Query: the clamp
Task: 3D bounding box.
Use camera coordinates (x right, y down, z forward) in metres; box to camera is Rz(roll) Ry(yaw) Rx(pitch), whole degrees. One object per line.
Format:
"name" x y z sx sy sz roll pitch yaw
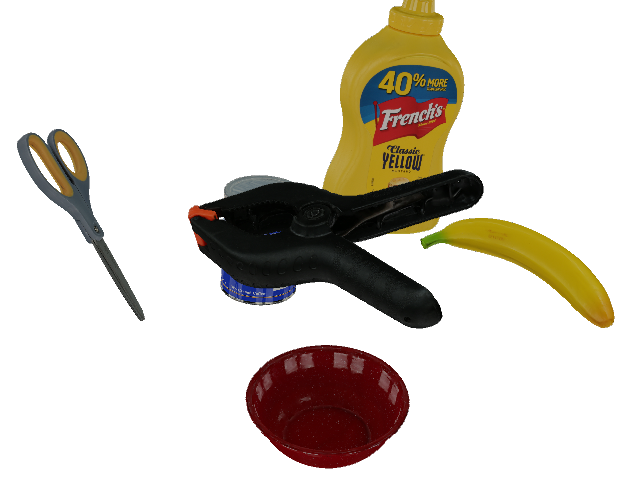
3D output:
"clamp" 0.003 0.004 0.601 0.172 0.039 0.120 -4 33 15

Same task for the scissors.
"scissors" -0.215 -0.024 1.009 0.016 0.201 0.096 -24 26 19

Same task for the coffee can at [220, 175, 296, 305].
"coffee can" -0.077 -0.001 1.393 0.103 0.140 0.103 4 27 -2

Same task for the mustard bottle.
"mustard bottle" 0.061 -0.101 0.824 0.096 0.192 0.058 2 23 -18

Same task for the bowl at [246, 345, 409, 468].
"bowl" 0.007 0.175 1.064 0.162 0.055 0.162 0 33 0

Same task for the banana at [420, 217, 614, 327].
"banana" 0.196 0.021 1.014 0.198 0.069 0.037 24 -26 27
